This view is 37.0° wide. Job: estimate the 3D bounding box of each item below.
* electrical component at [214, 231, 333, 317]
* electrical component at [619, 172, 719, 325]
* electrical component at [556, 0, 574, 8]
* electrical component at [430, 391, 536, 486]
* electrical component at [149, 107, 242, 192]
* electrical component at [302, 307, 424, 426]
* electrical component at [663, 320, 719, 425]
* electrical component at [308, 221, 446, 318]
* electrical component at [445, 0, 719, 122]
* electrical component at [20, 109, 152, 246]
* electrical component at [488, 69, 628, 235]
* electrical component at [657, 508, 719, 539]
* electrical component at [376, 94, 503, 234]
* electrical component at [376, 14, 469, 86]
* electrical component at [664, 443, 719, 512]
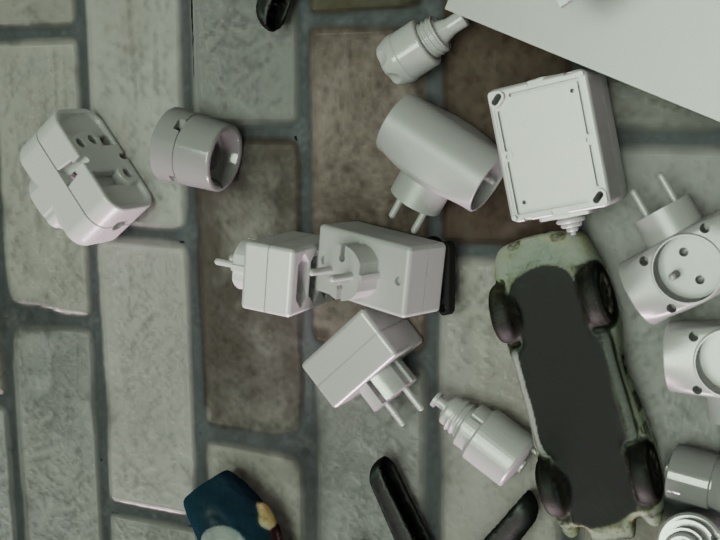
[{"bbox_3d":[-0.065,-0.001,0.761,0.077,0.066,0.047,10,103,25],"label":"electrical component"},{"bbox_3d":[0.190,-0.019,0.641,0.077,0.044,0.079,-32,83,27],"label":"electrical component"},{"bbox_3d":[0.108,-0.184,0.573,0.042,0.064,0.081,-32,83,27],"label":"electrical component"},{"bbox_3d":[0.081,0.110,0.721,0.078,0.040,0.040,37,113,17],"label":"electrical component"},{"bbox_3d":[-0.118,-0.086,0.781,0.047,0.055,0.055,16,106,20],"label":"electrical component"},{"bbox_3d":[0.013,0.072,0.745,0.066,0.047,0.076,-43,79,26],"label":"electrical component"},{"bbox_3d":[0.225,0.069,0.639,0.077,0.044,0.079,-3,97,27],"label":"electrical component"},{"bbox_3d":[0.000,0.000,0.712,0.083,0.076,0.047,16,107,41],"label":"electrical component"},{"bbox_3d":[0.159,-0.167,0.623,0.186,0.060,0.105,28,110,20],"label":"electrical component"},{"bbox_3d":[-0.215,-0.069,0.832,0.059,0.054,0.095,-38,81,27],"label":"electrical component"},{"bbox_3d":[0.124,-0.070,0.657,0.062,0.061,0.096,-10,94,27],"label":"electrical component"},{"bbox_3d":[0.201,0.167,0.653,0.040,0.078,0.040,-4,82,27],"label":"electrical component"},{"bbox_3d":[0.046,-0.062,0.707,0.077,0.043,0.079,36,113,17],"label":"electrical component"},{"bbox_3d":[0.043,-0.148,0.700,0.061,0.035,0.035,-29,85,25],"label":"electrical component"},{"bbox_3d":[0.220,0.130,0.655,0.065,0.044,0.044,12,104,29],"label":"electrical component"}]
